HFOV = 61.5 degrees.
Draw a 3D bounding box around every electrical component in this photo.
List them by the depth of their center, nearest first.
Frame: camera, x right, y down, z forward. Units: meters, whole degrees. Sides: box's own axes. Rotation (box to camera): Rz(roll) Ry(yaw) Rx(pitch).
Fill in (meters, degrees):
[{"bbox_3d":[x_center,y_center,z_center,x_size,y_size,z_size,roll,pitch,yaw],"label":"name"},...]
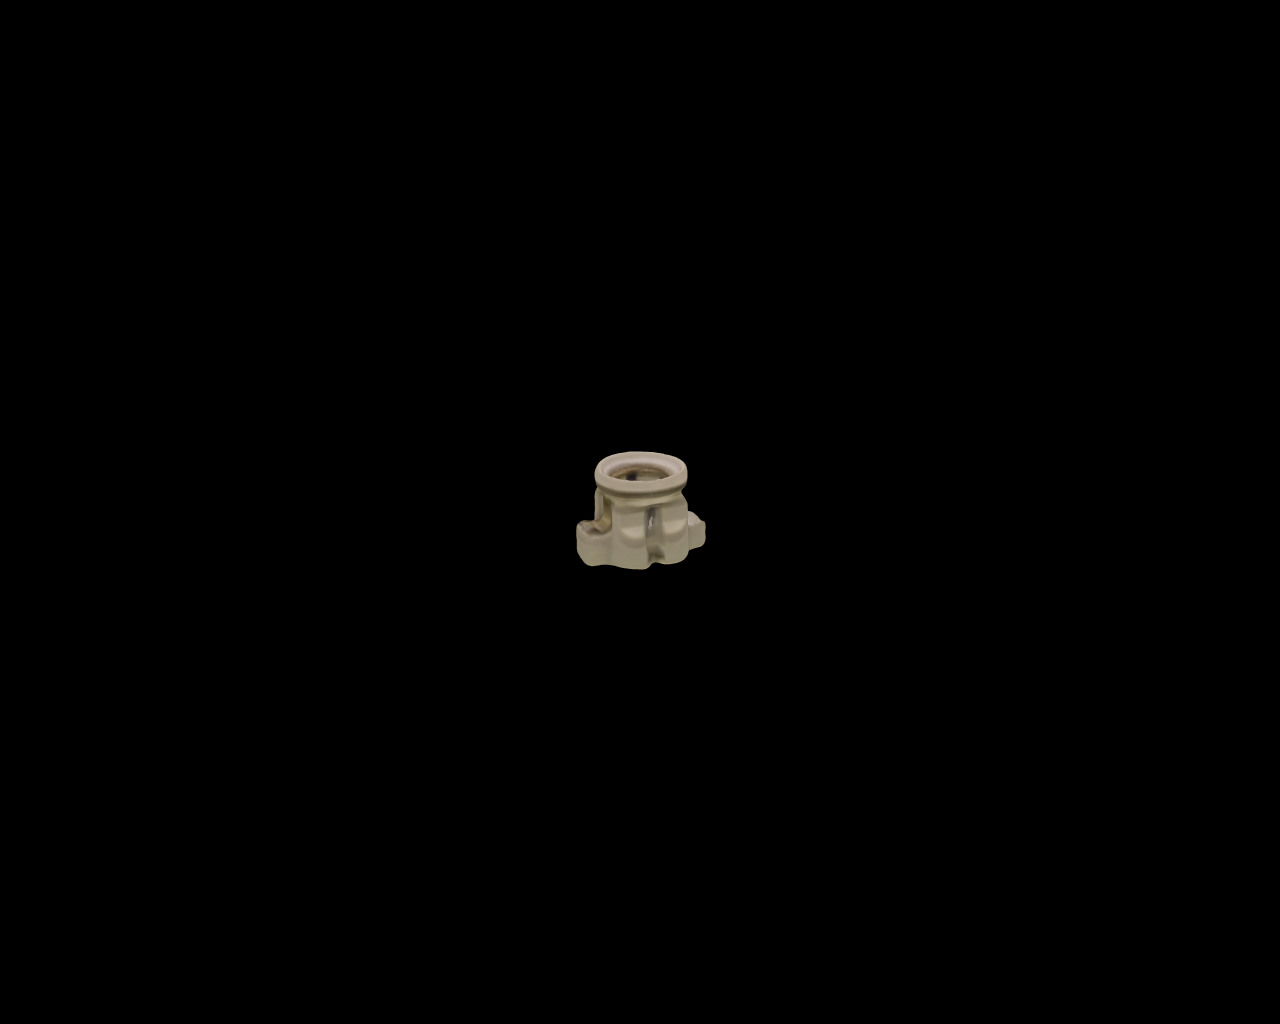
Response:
[{"bbox_3d":[0.001,-0.003,0.650,0.078,0.056,0.058,-8,24,-18],"label":"electrical component"}]
